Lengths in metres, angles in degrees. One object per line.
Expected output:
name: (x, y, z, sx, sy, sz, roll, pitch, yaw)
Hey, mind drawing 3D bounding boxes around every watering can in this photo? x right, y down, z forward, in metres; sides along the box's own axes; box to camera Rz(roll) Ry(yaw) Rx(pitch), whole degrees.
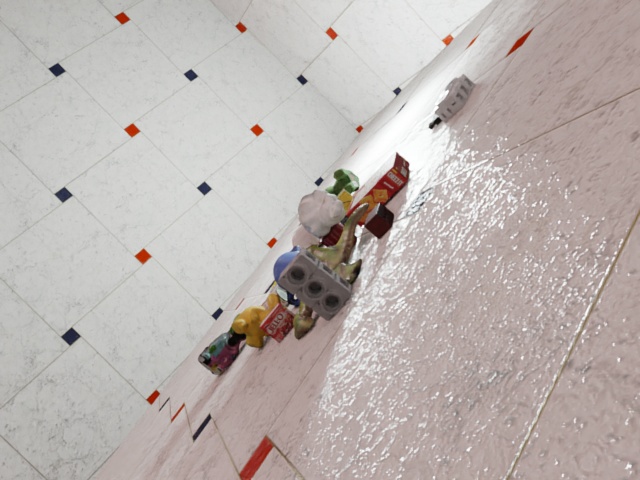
watering can: (-0.043, -0.041, 2.077, 0.220, 0.103, 0.356, -47, 27, 33)

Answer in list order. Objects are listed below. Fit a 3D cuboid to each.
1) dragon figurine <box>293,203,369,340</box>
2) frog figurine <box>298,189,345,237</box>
dragon figurine: (0.045, 0.072, 1.335, 0.412, 0.121, 0.244, -53, 25, -6)
frog figurine: (0.004, -0.074, 1.471, 0.161, 0.122, 0.136, -142, 60, -73)
